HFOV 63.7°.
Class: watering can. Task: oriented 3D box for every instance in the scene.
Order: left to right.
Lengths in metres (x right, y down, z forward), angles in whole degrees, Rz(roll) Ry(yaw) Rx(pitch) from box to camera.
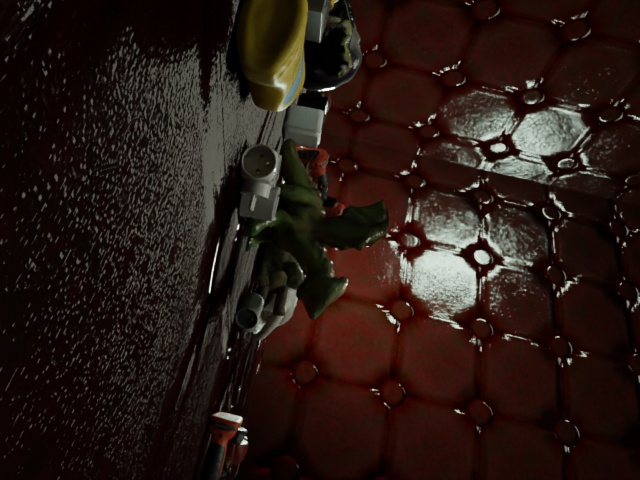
[{"bbox_3d":[-0.097,0.138,1.411,0.341,0.103,0.230,-50,-162,40],"label":"watering can"}]

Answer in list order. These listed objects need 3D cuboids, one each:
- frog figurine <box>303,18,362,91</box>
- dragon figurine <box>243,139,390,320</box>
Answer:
[{"bbox_3d":[0.005,-0.332,0.921,0.136,0.121,0.162,-44,-162,10],"label":"frog figurine"},{"bbox_3d":[0.003,-0.046,0.915,0.119,0.243,0.420,97,6,-49],"label":"dragon figurine"}]
